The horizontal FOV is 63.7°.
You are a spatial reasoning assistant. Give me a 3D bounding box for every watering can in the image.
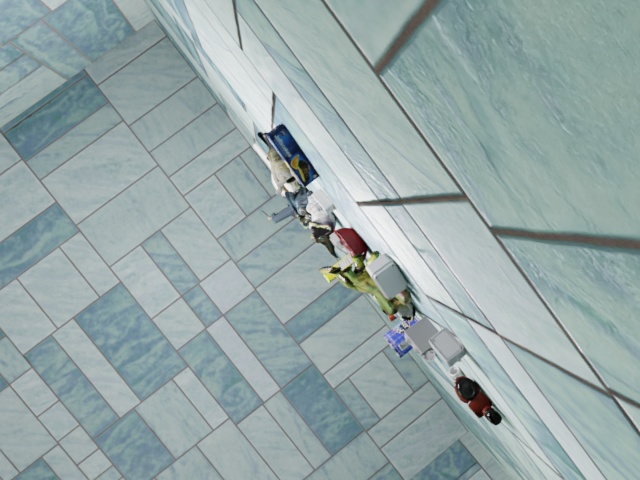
[{"bbox_3d":[-0.189,-0.301,2.407,0.348,0.104,0.223,52,178,2],"label":"watering can"}]

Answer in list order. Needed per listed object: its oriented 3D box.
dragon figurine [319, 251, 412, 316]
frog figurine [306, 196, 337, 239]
[{"bbox_3d":[0.157,0.163,1.690,0.241,0.124,0.407,53,156,-10],"label":"dragon figurine"},{"bbox_3d":[0.006,-0.103,2.043,0.135,0.122,0.163,44,-140,-48],"label":"frog figurine"}]
